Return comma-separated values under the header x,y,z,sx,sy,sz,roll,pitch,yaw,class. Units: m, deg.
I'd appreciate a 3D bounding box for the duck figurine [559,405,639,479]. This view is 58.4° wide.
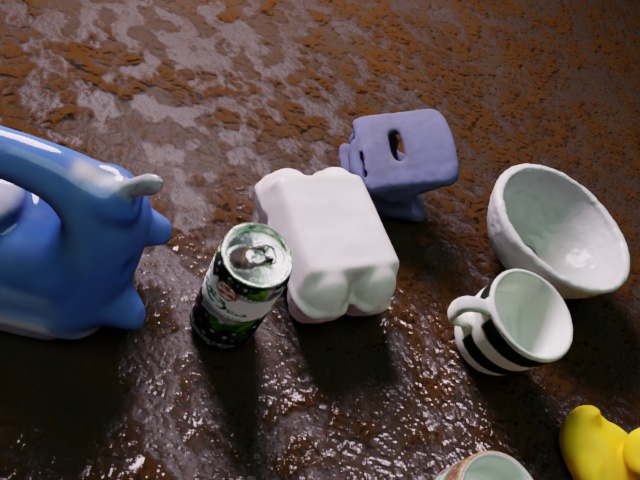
x,y,z,sx,sy,sz,roll,pitch,yaw,class
0.269,0.186,0.495,0.078,0.086,0.104,-21,68,-36,duck figurine

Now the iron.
x,y,z,sx,sy,sz,roll,pitch,yaw,class
-0.226,-0.030,0.369,0.259,0.141,0.118,17,51,-15,iron

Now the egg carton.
x,y,z,sx,sy,sz,roll,pitch,yaw,class
0.005,0.002,0.509,0.107,0.069,0.150,-6,59,-30,egg carton

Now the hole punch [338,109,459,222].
x,y,z,sx,sy,sz,roll,pitch,yaw,class
0.079,-0.082,0.594,0.101,0.091,0.108,7,54,-22,hole punch

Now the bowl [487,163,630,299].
x,y,z,sx,sy,sz,roll,pitch,yaw,class
0.245,0.002,0.626,0.168,0.074,0.167,14,52,-17,bowl
